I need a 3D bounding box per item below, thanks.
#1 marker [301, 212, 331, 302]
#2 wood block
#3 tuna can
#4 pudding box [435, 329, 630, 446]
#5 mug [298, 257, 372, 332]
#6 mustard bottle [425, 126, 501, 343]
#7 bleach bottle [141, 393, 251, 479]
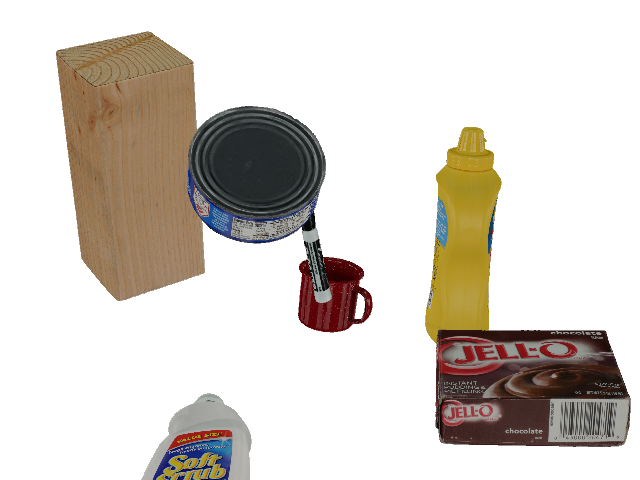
[{"bbox_3d":[-0.007,0.014,1.192,0.020,0.121,0.020,-9,27,5],"label":"marker"},{"bbox_3d":[-0.164,-0.064,0.936,0.090,0.206,0.090,-18,36,-28],"label":"wood block"},{"bbox_3d":[-0.041,-0.041,0.673,0.086,0.086,0.034,0,-32,-10],"label":"tuna can"},{"bbox_3d":[0.129,0.090,0.667,0.113,0.039,0.090,2,23,5],"label":"pudding box"},{"bbox_3d":[0.022,0.081,1.513,0.117,0.081,0.093,18,23,27],"label":"mug"},{"bbox_3d":[0.128,-0.006,0.955,0.058,0.192,0.096,3,18,4],"label":"mustard bottle"},{"bbox_3d":[-0.111,0.208,0.900,0.102,0.068,0.251,-2,24,-1],"label":"bleach bottle"}]
